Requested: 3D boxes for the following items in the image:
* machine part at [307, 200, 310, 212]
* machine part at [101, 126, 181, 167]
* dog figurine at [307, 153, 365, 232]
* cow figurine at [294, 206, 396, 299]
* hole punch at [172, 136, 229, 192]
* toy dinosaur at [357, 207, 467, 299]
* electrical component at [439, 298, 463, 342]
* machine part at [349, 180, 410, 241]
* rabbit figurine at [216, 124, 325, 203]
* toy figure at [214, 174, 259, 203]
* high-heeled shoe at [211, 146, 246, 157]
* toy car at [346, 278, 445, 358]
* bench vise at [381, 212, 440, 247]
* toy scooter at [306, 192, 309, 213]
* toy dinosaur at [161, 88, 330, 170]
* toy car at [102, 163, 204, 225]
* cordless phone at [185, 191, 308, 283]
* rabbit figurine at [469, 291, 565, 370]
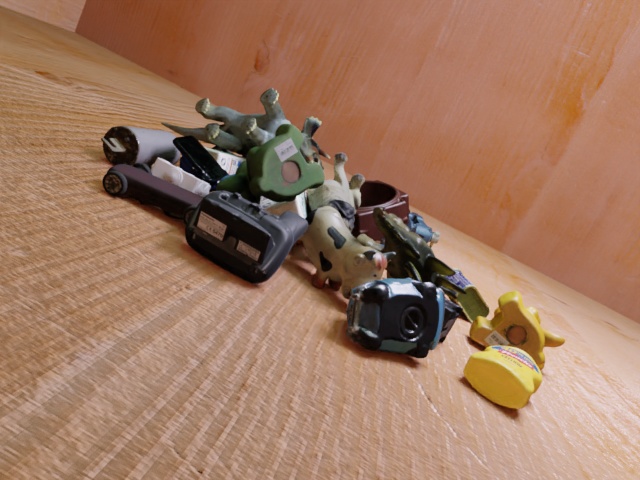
[{"bbox_3d":[0.006,-0.040,1.171,0.084,0.039,0.139,7,59,-44],"label":"machine part"},{"bbox_3d":[-0.342,-0.178,1.046,0.079,0.079,0.243,28,12,6],"label":"machine part"},{"bbox_3d":[0.035,-0.050,1.063,0.172,0.121,0.191,42,32,-45],"label":"dog figurine"},{"bbox_3d":[0.039,0.023,0.879,0.085,0.127,0.195,9,39,-46],"label":"cow figurine"},{"bbox_3d":[-0.254,-0.132,1.054,0.116,0.092,0.142,45,11,-3],"label":"hole punch"},{"bbox_3d":[0.167,0.038,0.998,0.199,0.105,0.470,42,0,41],"label":"toy dinosaur"},{"bbox_3d":[0.183,0.131,0.874,0.048,0.074,0.119,33,9,26],"label":"electrical component"},{"bbox_3d":[0.097,-0.074,1.289,0.201,0.087,0.201,-18,30,-23],"label":"machine part"},{"bbox_3d":[-0.097,-0.103,0.937,0.121,0.159,0.170,51,-23,-20],"label":"rabbit figurine"},{"bbox_3d":[-0.156,-0.098,1.070,0.082,0.089,0.180,33,10,4],"label":"toy figure"},{"bbox_3d":[-0.217,-0.166,1.343,0.145,0.086,0.249,57,32,-4],"label":"high-heeled shoe"},{"bbox_3d":[0.094,0.106,0.768,0.161,0.109,0.103,6,-1,-30],"label":"toy car"},{"bbox_3d":[0.214,-0.012,1.408,0.223,0.128,0.241,29,20,-6],"label":"bench vise"},{"bbox_3d":[-0.086,-0.101,1.219,0.184,0.075,0.135,50,29,10],"label":"toy scooter"},{"bbox_3d":[-0.155,-0.239,1.222,0.405,0.131,0.192,10,-18,32],"label":"toy dinosaur"},{"bbox_3d":[-0.242,-0.066,0.848,0.202,0.053,0.089,24,18,3],"label":"toy car"},{"bbox_3d":[-0.098,-0.027,0.807,0.147,0.088,0.184,29,28,8],"label":"cordless phone"},{"bbox_3d":[0.385,0.168,1.037,0.162,0.122,0.173,34,12,9],"label":"rabbit figurine"}]
